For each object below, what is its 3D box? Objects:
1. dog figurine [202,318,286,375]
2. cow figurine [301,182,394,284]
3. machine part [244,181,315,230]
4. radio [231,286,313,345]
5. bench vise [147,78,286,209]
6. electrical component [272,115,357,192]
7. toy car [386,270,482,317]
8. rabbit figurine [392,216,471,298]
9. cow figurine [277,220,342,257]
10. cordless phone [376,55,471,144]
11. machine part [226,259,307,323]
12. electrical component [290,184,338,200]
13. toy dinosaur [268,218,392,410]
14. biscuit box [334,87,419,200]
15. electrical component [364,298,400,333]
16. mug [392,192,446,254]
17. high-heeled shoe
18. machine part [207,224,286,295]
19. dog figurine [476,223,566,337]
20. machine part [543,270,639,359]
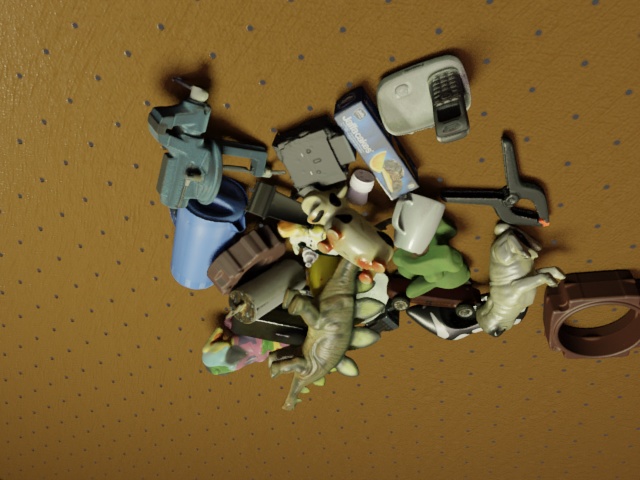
[{"bbox_3d":[-0.149,0.265,1.297,0.219,0.191,0.108,12,127,19],"label":"dog figurine"},{"bbox_3d":[0.051,-0.024,0.982,0.195,0.127,0.085,37,136,3],"label":"cow figurine"},{"bbox_3d":[-0.070,-0.062,1.033,0.139,0.084,0.039,23,156,-5],"label":"machine part"},{"bbox_3d":[-0.077,0.164,1.220,0.230,0.131,0.073,12,131,-1],"label":"radio"},{"bbox_3d":[-0.187,-0.157,0.958,0.240,0.129,0.223,4,104,-35],"label":"bench vise"},{"bbox_3d":[-0.004,-0.158,0.977,0.134,0.058,0.114,-15,129,22],"label":"electrical component"},{"bbox_3d":[0.244,0.118,1.158,0.202,0.089,0.053,6,133,1],"label":"toy car"},{"bbox_3d":[0.236,0.058,1.091,0.159,0.121,0.170,-33,134,23],"label":"rabbit figurine"},{"bbox_3d":[-0.003,-0.005,1.105,0.167,0.068,0.098,4,137,3],"label":"cow figurine"},{"bbox_3d":[0.163,-0.194,0.834,0.147,0.184,0.088,-15,132,20],"label":"cordless phone"},{"bbox_3d":[-0.107,0.104,1.120,0.079,0.243,0.079,17,121,31],"label":"machine part"},{"bbox_3d":[-0.012,-0.091,1.059,0.094,0.021,0.063,-31,119,32],"label":"electrical component"},{"bbox_3d":[0.022,0.156,1.080,0.198,0.105,0.470,15,108,-17],"label":"toy dinosaur"},{"bbox_3d":[0.102,-0.167,0.948,0.059,0.063,0.202,-26,123,26],"label":"biscuit box"},{"bbox_3d":[0.155,0.165,1.224,0.119,0.075,0.047,-34,118,28],"label":"electrical component"},{"bbox_3d":[0.175,-0.031,1.002,0.081,0.107,0.109,20,-173,41],"label":"mug"},{"bbox_3d":[0.326,0.149,1.175,0.249,0.086,0.145,11,134,-11],"label":"high-heeled shoe"},{"bbox_3d":[-0.146,0.044,1.097,0.056,0.179,0.179,49,128,11],"label":"machine part"},{"bbox_3d":[0.358,0.082,1.071,0.121,0.172,0.190,1,141,-49],"label":"dog figurine"},{"bbox_3d":[0.589,0.165,1.146,0.201,0.087,0.201,-5,128,14],"label":"machine part"}]
